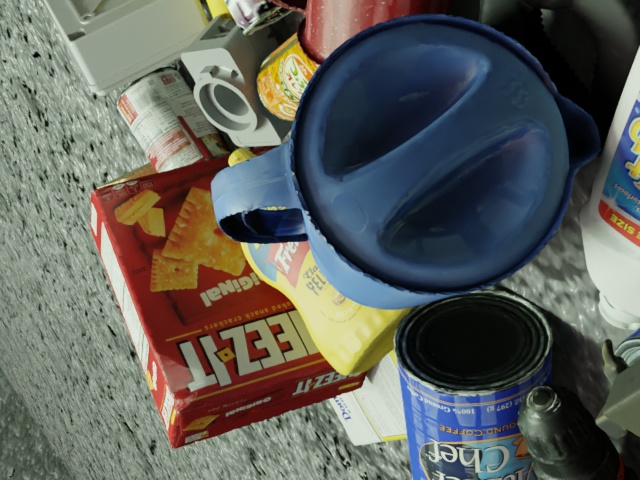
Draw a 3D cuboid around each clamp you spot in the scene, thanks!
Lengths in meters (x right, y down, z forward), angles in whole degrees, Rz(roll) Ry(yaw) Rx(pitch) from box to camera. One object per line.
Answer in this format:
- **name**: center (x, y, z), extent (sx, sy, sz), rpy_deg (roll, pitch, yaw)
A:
- **clamp**: center (0.103, -0.135, 0.521), extent (0.165, 0.036, 0.210), rpy_deg (12, 134, 38)

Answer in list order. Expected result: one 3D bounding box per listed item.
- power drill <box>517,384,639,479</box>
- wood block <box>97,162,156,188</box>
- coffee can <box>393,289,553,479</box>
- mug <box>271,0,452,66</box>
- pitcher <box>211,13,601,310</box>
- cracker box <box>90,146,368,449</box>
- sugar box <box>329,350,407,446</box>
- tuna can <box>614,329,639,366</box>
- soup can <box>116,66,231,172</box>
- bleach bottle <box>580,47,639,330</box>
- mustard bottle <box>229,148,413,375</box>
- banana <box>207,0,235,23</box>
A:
- **power drill**: center (0.206, 0.172, 0.615), extent (0.188, 0.057, 0.184), rpy_deg (30, 160, 50)
- **wood block**: center (-0.127, 0.018, 1.065), extent (0.090, 0.090, 0.206), rpy_deg (-6, 111, 62)
- **coffee can**: center (0.108, 0.119, 0.726), extent (0.103, 0.102, 0.140), rpy_deg (33, 143, 44)
- **mug**: center (0.023, -0.150, 0.604), extent (0.117, 0.093, 0.081), rpy_deg (13, 133, 10)
- **pitcher**: center (0.038, -0.022, 0.601), extent (0.149, 0.145, 0.243), rpy_deg (34, 172, 3)
- **cracker box**: center (-0.074, 0.037, 0.853), extent (0.072, 0.164, 0.214), rpy_deg (105, 145, -54)
- **sugar box**: center (0.056, 0.119, 0.890), extent (0.093, 0.048, 0.176), rpy_deg (61, 158, 1)
- **tuna can**: center (0.204, 0.083, 0.593), extent (0.086, 0.033, 0.086), rpy_deg (42, 149, 33)
- **soup can**: center (-0.134, -0.100, 0.983), extent (0.102, 0.068, 0.069), rpy_deg (57, 155, 8)
- **bleach bottle**: center (0.180, -0.032, 0.489), extent (0.103, 0.068, 0.251), rpy_deg (46, 153, 27)
- **mustard bottle**: center (-0.005, 0.001, 0.793), extent (0.192, 0.058, 0.096), rpy_deg (49, 113, 22)
- **banana**: center (-0.089, -0.230, 0.808), extent (0.198, 0.037, 0.070), rpy_deg (65, 172, -6)
